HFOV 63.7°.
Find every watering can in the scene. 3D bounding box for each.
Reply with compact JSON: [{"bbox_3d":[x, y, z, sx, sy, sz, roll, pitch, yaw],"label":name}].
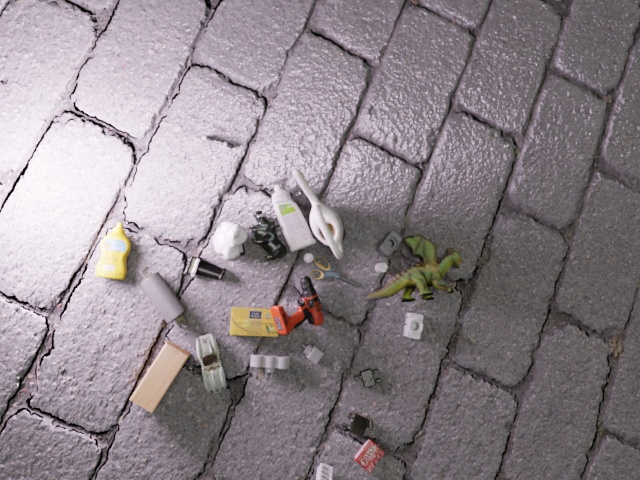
[{"bbox_3d":[0.006,-0.092,1.826,0.104,0.224,0.348,-26,87,7],"label":"watering can"}]

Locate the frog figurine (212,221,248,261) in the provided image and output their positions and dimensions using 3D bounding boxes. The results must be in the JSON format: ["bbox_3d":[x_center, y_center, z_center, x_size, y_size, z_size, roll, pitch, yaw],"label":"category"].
[{"bbox_3d":[-0.313,0.002,1.785,0.123,0.158,0.138,-2,84,-9],"label":"frog figurine"}]

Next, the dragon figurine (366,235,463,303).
[{"bbox_3d":[0.359,0.101,1.923,0.410,0.120,0.246,0,73,-16],"label":"dragon figurine"}]
